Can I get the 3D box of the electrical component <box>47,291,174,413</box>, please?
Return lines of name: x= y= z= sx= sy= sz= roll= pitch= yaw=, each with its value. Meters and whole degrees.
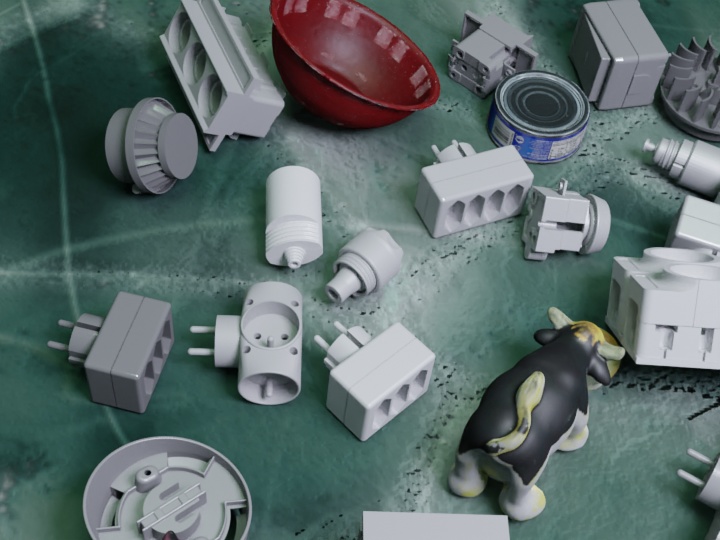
electrical component: x=-0.176 y=0.052 z=0.743 sx=0.077 sy=0.047 sz=0.065 roll=13 pitch=52 yaw=4

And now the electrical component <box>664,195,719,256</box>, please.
electrical component: x=0.271 y=-0.007 z=0.837 sx=0.066 sy=0.047 sz=0.076 roll=19 pitch=65 yaw=9

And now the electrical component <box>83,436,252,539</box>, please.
electrical component: x=-0.116 y=0.152 z=0.660 sx=0.099 sy=0.064 sz=0.099 roll=3 pitch=52 yaw=-4

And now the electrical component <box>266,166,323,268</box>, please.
electrical component: x=-0.051 y=-0.036 z=0.827 sx=0.043 sy=0.043 sz=0.081 roll=1 pitch=52 yaw=-6

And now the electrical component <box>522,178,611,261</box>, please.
electrical component: x=0.163 y=-0.038 z=0.845 sx=0.055 sy=0.066 sz=0.048 roll=6 pitch=16 yaw=-11

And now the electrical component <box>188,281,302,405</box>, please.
electrical component: x=-0.081 y=0.050 z=0.756 sx=0.079 sy=0.044 sz=0.077 roll=2 pitch=52 yaw=-4

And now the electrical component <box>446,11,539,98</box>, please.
electrical component: x=0.116 y=-0.191 z=0.969 sx=0.081 sy=0.042 sz=0.064 roll=37 pitch=61 yaw=22

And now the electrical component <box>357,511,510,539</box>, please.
electrical component: x=0.043 y=0.223 z=0.622 sx=0.089 sy=0.061 sz=0.150 roll=3 pitch=52 yaw=-4

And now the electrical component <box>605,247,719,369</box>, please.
electrical component: x=0.280 y=0.028 z=0.763 sx=0.186 sy=0.060 sz=0.105 roll=4 pitch=13 yaw=0

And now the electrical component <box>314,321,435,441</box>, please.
electrical component: x=0.001 y=0.065 z=0.751 sx=0.066 sy=0.047 sz=0.077 roll=-35 pitch=63 yaw=-28

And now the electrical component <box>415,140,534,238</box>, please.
electrical component: x=0.083 y=-0.077 z=0.871 sx=0.083 sy=0.047 sz=0.075 roll=-16 pitch=55 yaw=-18

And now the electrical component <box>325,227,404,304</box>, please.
electrical component: x=0.000 y=0.000 z=0.805 sx=0.043 sy=0.043 sz=0.062 roll=35 pitch=58 yaw=20

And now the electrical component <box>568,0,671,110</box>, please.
electrical component: x=0.227 y=-0.199 z=0.973 sx=0.061 sy=0.061 sz=0.096 roll=-8 pitch=53 yaw=-12

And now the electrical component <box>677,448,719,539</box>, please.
electrical component: x=0.247 y=0.144 z=0.712 sx=0.074 sy=0.052 sz=0.138 roll=28 pitch=54 yaw=15

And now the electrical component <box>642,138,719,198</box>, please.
electrical component: x=0.277 y=-0.091 z=0.907 sx=0.078 sy=0.040 sz=0.040 roll=24 pitch=53 yaw=13

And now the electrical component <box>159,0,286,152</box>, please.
electrical component: x=-0.115 y=-0.168 z=0.907 sx=0.063 sy=0.078 sz=0.121 roll=5 pitch=45 yaw=-40

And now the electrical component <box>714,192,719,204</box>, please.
electrical component: x=0.339 y=-0.045 z=0.869 sx=0.095 sy=0.053 sz=0.059 roll=40 pitch=58 yaw=23
